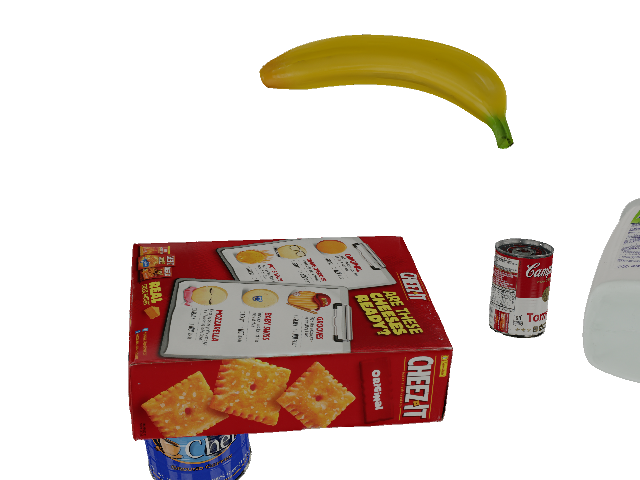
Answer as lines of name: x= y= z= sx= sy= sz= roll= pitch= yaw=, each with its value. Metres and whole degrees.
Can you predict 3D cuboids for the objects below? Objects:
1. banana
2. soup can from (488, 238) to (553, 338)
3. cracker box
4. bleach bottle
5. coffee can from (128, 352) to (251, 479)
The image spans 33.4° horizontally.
banana: x=0.055 y=-0.123 z=0.792 sx=0.198 sy=0.069 sz=0.037 roll=15 pitch=-38 yaw=16
soup can: x=0.235 y=0.056 z=1.254 sx=0.068 sy=0.102 sz=0.068 roll=2 pitch=16 yaw=-1
cracker box: x=-0.030 y=0.066 z=0.772 sx=0.213 sy=0.072 sz=0.164 roll=-1 pitch=29 yaw=-8
bleach bottle: x=0.243 y=0.016 z=0.716 sx=0.103 sy=0.068 sz=0.250 roll=9 pitch=22 yaw=20
coffee can: x=-0.122 y=0.157 z=1.017 sx=0.103 sy=0.140 sz=0.103 roll=-2 pitch=34 yaw=1
